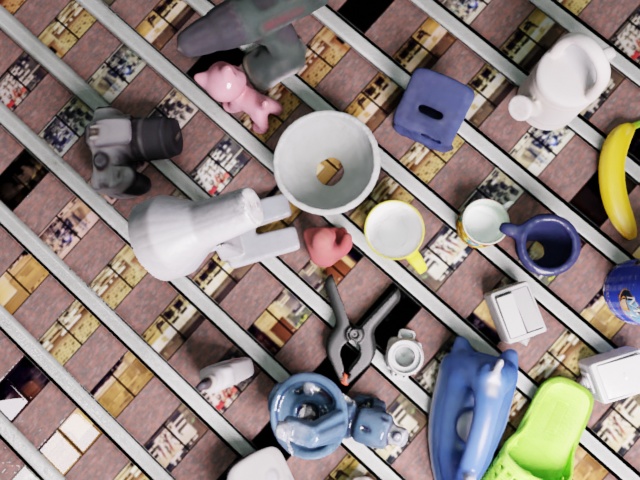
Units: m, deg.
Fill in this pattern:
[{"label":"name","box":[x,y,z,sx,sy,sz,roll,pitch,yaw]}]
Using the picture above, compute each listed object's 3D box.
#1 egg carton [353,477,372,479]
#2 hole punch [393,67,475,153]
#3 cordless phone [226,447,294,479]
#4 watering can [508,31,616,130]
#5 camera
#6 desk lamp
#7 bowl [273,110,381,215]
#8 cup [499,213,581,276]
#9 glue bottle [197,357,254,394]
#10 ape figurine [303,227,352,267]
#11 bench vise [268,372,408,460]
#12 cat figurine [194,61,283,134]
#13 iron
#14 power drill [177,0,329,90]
[{"label":"egg carton","box":[0.062,0.438,0.858,0.107,0.069,0.150,32,87,6]},{"label":"hole punch","box":[0.178,-0.202,0.902,0.108,0.091,0.101,25,87,6]},{"label":"cordless phone","box":[-0.086,0.390,0.815,0.094,0.185,0.147,-26,83,1]},{"label":"watering can","box":[0.359,-0.231,0.840,0.101,0.194,0.173,35,88,7]},{"label":"camera","box":[-0.298,-0.148,0.925,0.136,0.101,0.143,-5,84,4]},{"label":"desk lamp","box":[-0.148,-0.019,0.845,0.203,0.213,0.118,-17,83,2]},{"label":"bowl","box":[0.012,-0.117,0.914,0.167,0.075,0.167,0,84,4]},{"label":"cup","box":[0.321,0.006,0.870,0.117,0.095,0.092,22,86,6]},{"label":"glue bottle","box":[-0.150,0.203,0.844,0.078,0.173,0.037,-17,83,3]},{"label":"ape figurine","box":[0.008,0.003,0.893,0.077,0.092,0.076,29,87,7]},{"label":"bench vise","box":[0.018,0.247,0.804,0.207,0.220,0.121,-6,84,4]},{"label":"cat figurine","box":[-0.130,-0.237,0.914,0.127,0.118,0.067,32,87,7]},{"label":"iron","box":[0.221,0.278,0.827,0.118,0.141,0.258,13,85,5]},{"label":"power drill","box":[-0.089,-0.310,0.872,0.229,0.208,0.075,-32,83,1]}]
